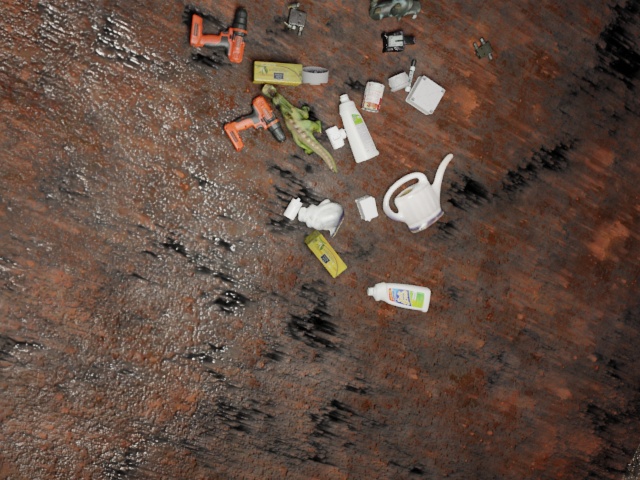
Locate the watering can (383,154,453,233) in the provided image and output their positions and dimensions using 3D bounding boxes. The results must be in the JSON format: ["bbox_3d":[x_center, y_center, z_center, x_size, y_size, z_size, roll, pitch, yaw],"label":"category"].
[{"bbox_3d":[0.412,-0.171,2.004,0.349,0.105,0.222,-32,105,-6],"label":"watering can"}]

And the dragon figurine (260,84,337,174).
[{"bbox_3d":[-0.090,-0.402,1.760,0.121,0.418,0.240,-45,145,14],"label":"dragon figurine"}]

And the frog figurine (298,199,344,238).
[{"bbox_3d":[0.006,-0.097,1.922,0.159,0.120,0.140,27,60,-7],"label":"frog figurine"}]
